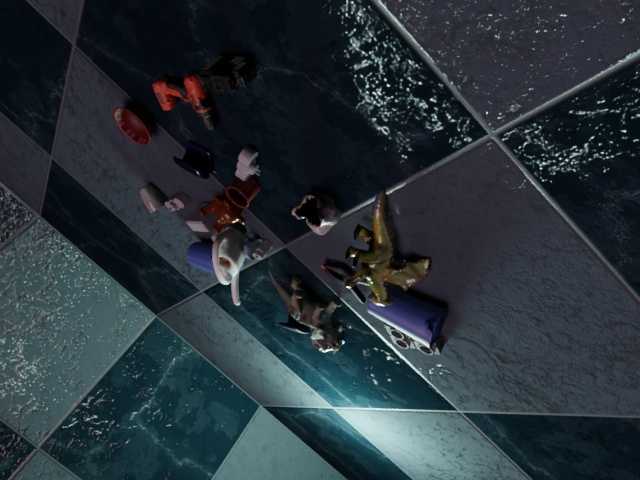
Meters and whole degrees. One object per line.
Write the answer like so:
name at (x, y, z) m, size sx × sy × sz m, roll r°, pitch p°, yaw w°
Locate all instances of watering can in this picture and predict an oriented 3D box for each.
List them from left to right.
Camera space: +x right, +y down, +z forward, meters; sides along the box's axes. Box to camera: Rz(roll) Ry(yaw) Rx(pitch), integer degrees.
watering can at (-0.341, 0.083, 2.002) m, size 0.104 × 0.230 × 0.339 m, roll 5°, pitch 140°, yaw 14°

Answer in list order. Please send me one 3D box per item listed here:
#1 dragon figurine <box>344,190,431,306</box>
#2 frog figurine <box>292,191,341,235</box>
dragon figurine at (0.211, 0.051, 1.530) m, size 0.242 × 0.125 × 0.401 m, roll 15°, pitch 125°, yaw -10°
frog figurine at (0.005, -0.080, 1.590) m, size 0.137 × 0.123 × 0.158 m, roll 4°, pitch 172°, yaw 29°
